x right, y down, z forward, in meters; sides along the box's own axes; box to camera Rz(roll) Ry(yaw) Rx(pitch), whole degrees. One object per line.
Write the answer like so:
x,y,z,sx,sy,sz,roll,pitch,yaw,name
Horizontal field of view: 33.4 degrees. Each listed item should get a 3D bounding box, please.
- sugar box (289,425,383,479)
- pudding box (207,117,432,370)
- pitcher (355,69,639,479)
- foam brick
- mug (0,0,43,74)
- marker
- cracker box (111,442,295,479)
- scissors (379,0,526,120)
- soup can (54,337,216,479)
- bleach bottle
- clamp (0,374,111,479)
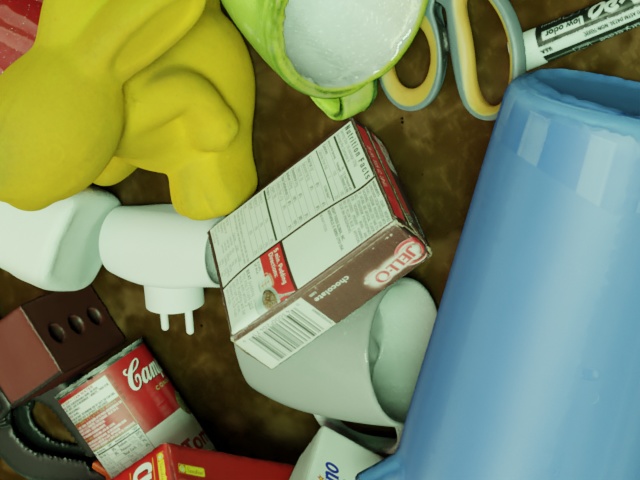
0.059,0.183,0.583,0.176,0.093,0.048,28,125,-3,sugar box
-0.004,0.001,0.572,0.114,0.090,0.039,-35,131,16,pudding box
0.127,0.048,0.521,0.145,0.148,0.243,26,115,35,pitcher
-0.177,0.067,0.702,0.051,0.078,0.053,-34,88,24,foam brick
-0.182,-0.110,0.647,0.081,0.093,0.117,28,149,11,mug
0.148,-0.110,0.507,0.121,0.020,0.020,-19,98,31,marker
-0.091,0.208,0.656,0.214,0.163,0.072,-37,51,32,cracker box
0.050,-0.154,0.543,0.096,0.016,0.202,-18,88,44,scissors
-0.117,0.125,0.699,0.069,0.068,0.102,-34,91,32,soup can
-0.257,-0.045,0.668,0.251,0.102,0.068,22,91,8,bleach bottle
-0.225,0.103,0.766,0.210,0.036,0.165,22,110,16,clamp
